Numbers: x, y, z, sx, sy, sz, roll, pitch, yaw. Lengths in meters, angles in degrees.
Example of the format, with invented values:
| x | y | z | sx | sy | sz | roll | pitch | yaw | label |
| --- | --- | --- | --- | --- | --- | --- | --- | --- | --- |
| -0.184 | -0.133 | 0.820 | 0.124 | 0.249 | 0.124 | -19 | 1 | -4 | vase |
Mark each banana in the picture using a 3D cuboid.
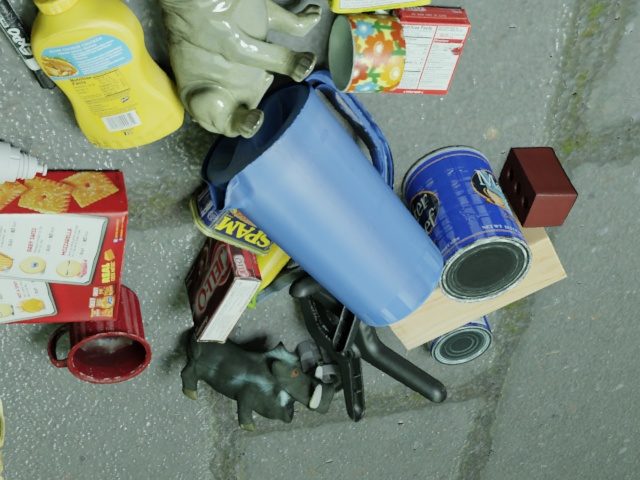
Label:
| x | y | z | sx | sy | sz | roll | pitch | yaw | label |
| --- | --- | --- | --- | --- | --- | --- | --- | --- | --- |
| -0.017 | -0.008 | 1.161 | 0.198 | 0.070 | 0.037 | -46 | 136 | 19 | banana |

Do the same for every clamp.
| x | y | z | sx | sy | sz | roll | pitch | yaw | label |
| --- | --- | --- | --- | --- | --- | --- | --- | --- | --- |
| 0.048 | 0.045 | 1.199 | 0.171 | 0.039 | 0.120 | -39 | 133 | -18 | clamp |
| 0.037 | 0.132 | 1.279 | 0.210 | 0.036 | 0.165 | 50 | 138 | -4 | clamp |

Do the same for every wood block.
| x | y | z | sx | sy | sz | roll | pitch | yaw | label |
| --- | --- | --- | --- | --- | --- | --- | --- | --- | --- |
| 0.169 | 0.034 | 1.250 | 0.206 | 0.091 | 0.090 | -26 | 138 | 11 | wood block |

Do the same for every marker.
| x | y | z | sx | sy | sz | roll | pitch | yaw | label |
| --- | --- | --- | --- | --- | --- | --- | --- | --- | --- |
| -0.262 | -0.177 | 0.932 | 0.020 | 0.020 | 0.121 | -20 | 139 | 4 | marker |

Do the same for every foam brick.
| x | y | z | sx | sy | sz | roll | pitch | yaw | label |
| --- | --- | --- | --- | --- | --- | --- | --- | --- | --- |
| 0.241 | -0.058 | 1.182 | 0.051 | 0.078 | 0.053 | -3 | 137 | -18 | foam brick |

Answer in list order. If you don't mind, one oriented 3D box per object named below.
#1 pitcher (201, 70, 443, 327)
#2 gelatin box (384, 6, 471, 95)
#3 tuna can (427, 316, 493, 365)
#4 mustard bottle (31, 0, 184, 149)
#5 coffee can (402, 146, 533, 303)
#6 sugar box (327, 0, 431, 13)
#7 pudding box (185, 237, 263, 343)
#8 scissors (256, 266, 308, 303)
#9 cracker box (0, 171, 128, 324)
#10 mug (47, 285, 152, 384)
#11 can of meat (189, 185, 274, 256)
| x | y | z | sx | sy | sz | roll | pitch | yaw | label |
| --- | --- | --- | --- | --- | --- | --- | --- | --- | --- |
| 0.016 | -0.036 | 1.040 | 0.149 | 0.145 | 0.242 | -37 | 116 | 14 | pitcher |
| 0.097 | -0.184 | 1.033 | 0.073 | 0.030 | 0.089 | -1 | 137 | -16 | gelatin box |
| 0.182 | 0.127 | 1.401 | 0.086 | 0.034 | 0.086 | -9 | 139 | -8 | tuna can |
| -0.197 | -0.163 | 0.936 | 0.096 | 0.058 | 0.191 | -10 | 141 | 14 | mustard bottle |
| 0.157 | -0.018 | 1.151 | 0.102 | 0.140 | 0.103 | -9 | 139 | -8 | coffee can |
| 0.053 | -0.280 | 0.902 | 0.093 | 0.048 | 0.176 | -8 | 135 | -10 | sugar box |
| -0.107 | 0.045 | 1.173 | 0.039 | 0.090 | 0.114 | 8 | 134 | -26 | pudding box |
| -0.066 | 0.062 | 1.227 | 0.202 | 0.016 | 0.096 | -30 | 178 | 14 | scissors |
| -0.309 | 0.008 | 1.082 | 0.213 | 0.072 | 0.164 | 0 | 135 | -16 | cracker box |
| -0.251 | 0.106 | 1.200 | 0.117 | 0.081 | 0.093 | -21 | 139 | 5 | mug |
| -0.071 | -0.040 | 1.118 | 0.101 | 0.057 | 0.084 | 22 | 124 | -36 | can of meat |
